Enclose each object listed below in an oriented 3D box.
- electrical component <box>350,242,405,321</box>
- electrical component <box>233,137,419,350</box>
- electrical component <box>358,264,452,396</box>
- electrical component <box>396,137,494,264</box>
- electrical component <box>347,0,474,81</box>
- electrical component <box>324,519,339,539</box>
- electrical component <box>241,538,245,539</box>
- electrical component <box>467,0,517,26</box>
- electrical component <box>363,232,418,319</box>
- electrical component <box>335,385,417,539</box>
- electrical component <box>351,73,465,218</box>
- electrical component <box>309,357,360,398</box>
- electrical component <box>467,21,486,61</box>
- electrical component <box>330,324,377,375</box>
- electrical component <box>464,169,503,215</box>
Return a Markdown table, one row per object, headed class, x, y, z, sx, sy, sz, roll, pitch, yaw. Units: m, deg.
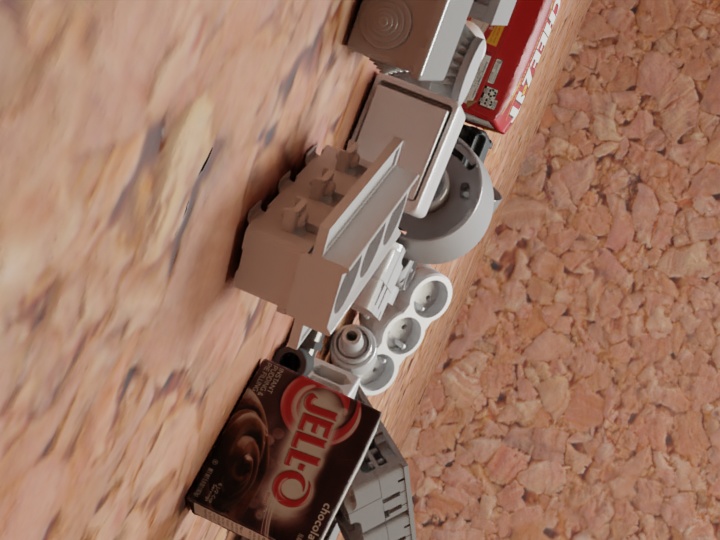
| class | x | y | z | sx | sy | sz | roll | pitch | yaw |
| --- | --- | --- | --- | --- | --- | --- | --- | --- | --- |
| electrical component | 0.000 | 0.000 | 0.815 | 0.089 | 0.050 | 0.055 | 52 | 61 | -80 |
| electrical component | -0.019 | -0.023 | 0.605 | 0.121 | 0.063 | 0.078 | -54 | 164 | -55 |
| electrical component | 0.023 | 0.049 | 1.049 | 0.052 | 0.074 | 0.138 | 37 | 90 | -38 |
| electrical component | 0.053 | -0.059 | 0.834 | 0.099 | 0.099 | 0.064 | -67 | 165 | -5 |
| electrical component | 0.036 | -0.161 | 0.631 | 0.100 | 0.048 | 0.099 | -36 | 147 | -74 |
| electrical component | -0.076 | 0.297 | 1.067 | 0.186 | 0.060 | 0.105 | -44 | 155 | -69 |
| electrical component | -0.065 | 0.228 | 0.946 | 0.099 | 0.064 | 0.099 | -62 | 170 | -20 |
| electrical component | 0.091 | -0.244 | 0.711 | 0.089 | 0.062 | 0.150 | -41 | 152 | -71 |
| electrical component | 0.021 | 0.007 | 0.976 | 0.077 | 0.044 | 0.079 | 64 | 49 | -78 |
| electrical component | -0.002 | 0.196 | 1.004 | 0.060 | 0.105 | 0.186 | -25 | 145 | -12 |
| electrical component | 0.025 | -0.078 | 0.734 | 0.061 | 0.062 | 0.096 | 4 | 108 | -81 |
| electrical component | -0.040 | 0.126 | 0.901 | 0.065 | 0.047 | 0.076 | -54 | 164 | -57 |
| electrical component | 0.081 | -0.182 | 0.870 | 0.062 | 0.043 | 0.043 | -57 | 167 | -54 |
| electrical component | -0.006 | 0.069 | 0.973 | 0.062 | 0.043 | 0.043 | 86 | 28 | -68 |
| electrical component | 0.069 | -0.067 | 0.912 | 0.064 | 0.099 | 0.099 | -65 | 174 | 31 |
